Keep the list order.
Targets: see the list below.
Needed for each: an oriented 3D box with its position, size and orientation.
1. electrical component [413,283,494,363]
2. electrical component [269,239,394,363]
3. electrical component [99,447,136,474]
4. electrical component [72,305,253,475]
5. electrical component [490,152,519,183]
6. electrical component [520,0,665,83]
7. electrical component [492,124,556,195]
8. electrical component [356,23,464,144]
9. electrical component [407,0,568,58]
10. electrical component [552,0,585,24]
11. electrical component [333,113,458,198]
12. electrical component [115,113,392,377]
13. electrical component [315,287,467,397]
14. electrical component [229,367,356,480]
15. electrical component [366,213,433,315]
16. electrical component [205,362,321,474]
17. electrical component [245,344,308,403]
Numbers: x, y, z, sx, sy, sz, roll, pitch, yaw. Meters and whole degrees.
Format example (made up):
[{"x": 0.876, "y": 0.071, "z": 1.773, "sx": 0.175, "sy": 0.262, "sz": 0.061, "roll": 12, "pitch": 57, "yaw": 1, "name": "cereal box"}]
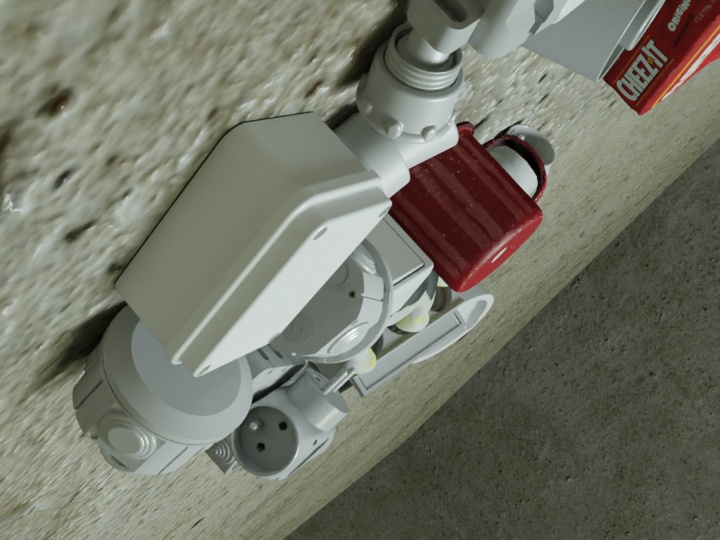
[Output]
[{"x": 0.071, "y": 0.036, "z": 1.066, "sx": 0.108, "sy": 0.060, "sz": 0.108, "roll": -31, "pitch": 160, "yaw": -13, "name": "electrical component"}, {"x": -0.025, "y": 0.013, "z": 0.617, "sx": 0.080, "sy": 0.080, "sz": 0.051, "roll": -44, "pitch": 164, "yaw": 9, "name": "electrical component"}, {"x": -0.134, "y": 0.103, "z": 0.686, "sx": 0.044, "sy": 0.044, "sz": 0.065, "roll": -43, "pitch": 174, "yaw": 5, "name": "electrical component"}, {"x": -0.098, "y": 0.058, "z": 0.536, "sx": 0.051, "sy": 0.080, "sz": 0.080, "roll": -43, "pitch": 171, "yaw": 36, "name": "electrical component"}, {"x": 0.086, "y": -0.059, "z": 0.810, "sx": 0.055, "sy": 0.045, "sz": 0.045, "roll": -33, "pitch": 166, "yaw": -37, "name": "electrical component"}, {"x": 0.140, "y": -0.159, "z": 0.622, "sx": 0.099, "sy": 0.064, "sz": 0.099, "roll": -54, "pitch": 172, "yaw": -12, "name": "electrical component"}, {"x": 0.127, "y": -0.081, "z": 0.867, "sx": 0.079, "sy": 0.043, "sz": 0.077, "roll": -31, "pitch": 165, "yaw": -43, "name": "electrical component"}, {"x": 0.027, "y": -0.092, "z": 0.487, "sx": 0.048, "sy": 0.048, "sz": 0.062, "roll": -34, "pitch": 159, "yaw": -35, "name": "electrical component"}, {"x": 0.060, "y": -0.127, "z": 0.428, "sx": 0.078, "sy": 0.058, "sz": 0.057, "roll": -37, "pitch": 171, "yaw": -24, "name": "electrical component"}, {"x": 0.106, "y": -0.154, "z": 0.523, "sx": 0.078, "sy": 0.040, "sz": 0.040, "roll": -40, "pitch": 169, "yaw": -12, "name": "electrical component"}, {"x": 0.015, "y": -0.065, "z": 0.542, "sx": 0.055, "sy": 0.045, "sz": 0.045, "roll": -39, "pitch": 169, "yaw": -10, "name": "electrical component"}, {"x": -0.048, "y": -0.011, "z": 0.497, "sx": 0.113, "sy": 0.057, "sz": 0.078, "roll": -48, "pitch": 167, "yaw": 29, "name": "electrical component"}, {"x": 0.019, "y": 0.044, "z": 0.886, "sx": 0.121, "sy": 0.078, "sz": 0.063, "roll": -31, "pitch": 178, "yaw": -34, "name": "electrical component"}, {"x": -0.034, "y": 0.087, "z": 0.659, "sx": 0.079, "sy": 0.043, "sz": 0.077, "roll": -44, "pitch": 169, "yaw": 9, "name": "electrical component"}, {"x": 0.000, "y": 0.000, "z": 0.694, "sx": 0.096, "sy": 0.061, "sz": 0.061, "roll": -31, "pitch": 165, "yaw": -44, "name": "electrical component"}, {"x": -0.083, "y": 0.112, "z": 0.881, "sx": 0.100, "sy": 0.048, "sz": 0.099, "roll": -29, "pitch": 161, "yaw": -51, "name": "electrical component"}, {"x": -0.078, "y": 0.053, "z": 0.644, "sx": 0.050, "sy": 0.055, "sz": 0.089, "roll": -44, "pitch": 169, "yaw": 8, "name": "electrical component"}]
